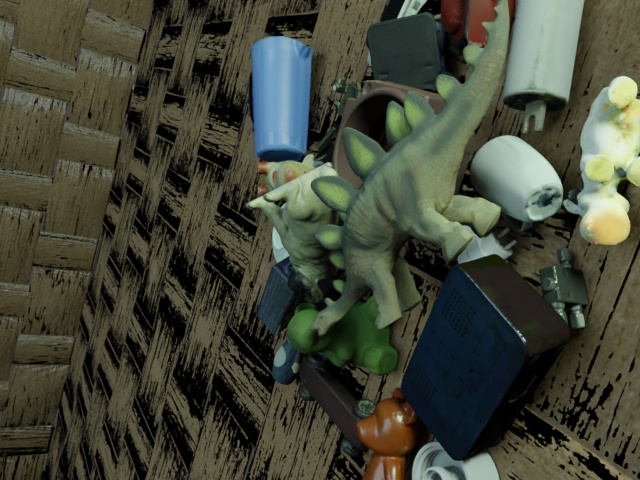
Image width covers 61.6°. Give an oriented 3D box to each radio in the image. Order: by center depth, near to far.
[{"bbox_3d":[0.183,0.143,0.632,0.131,0.073,0.229,52,142,41],"label":"radio"}]

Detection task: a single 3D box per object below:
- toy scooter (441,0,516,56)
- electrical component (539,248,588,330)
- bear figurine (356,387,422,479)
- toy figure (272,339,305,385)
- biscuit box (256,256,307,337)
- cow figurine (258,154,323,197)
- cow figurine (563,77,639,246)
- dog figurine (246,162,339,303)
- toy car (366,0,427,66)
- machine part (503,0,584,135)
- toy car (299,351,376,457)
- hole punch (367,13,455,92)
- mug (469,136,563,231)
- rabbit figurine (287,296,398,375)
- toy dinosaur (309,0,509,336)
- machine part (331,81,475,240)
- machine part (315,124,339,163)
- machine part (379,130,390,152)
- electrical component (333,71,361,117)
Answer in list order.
[{"bbox_3d":[0.216,-0.303,0.728,0.184,0.075,0.135,-177,90,-82],"label":"toy scooter"},{"bbox_3d":[0.269,0.052,0.597,0.021,0.063,0.094,-25,61,50],"label":"electrical component"},{"bbox_3d":[0.076,0.310,0.753,0.120,0.132,0.195,-172,86,-82],"label":"bear figurine"},{"bbox_3d":[-0.043,0.199,1.014,0.064,0.058,0.154,30,106,29],"label":"toy figure"},{"bbox_3d":[-0.060,0.099,0.961,0.063,0.059,0.202,48,148,15],"label":"biscuit box"},{"bbox_3d":[-0.055,-0.117,1.033,0.195,0.127,0.085,-74,-19,-84],"label":"cow figurine"},{"bbox_3d":[0.303,-0.077,0.571,0.098,0.068,0.167,-28,-48,-83],"label":"cow figurine"},{"bbox_3d":[0.000,-0.004,0.795,0.190,0.121,0.172,62,153,-6],"label":"dog figurine"},{"bbox_3d":[0.138,-0.385,0.911,0.201,0.056,0.074,-65,30,18],"label":"toy car"},{"bbox_3d":[0.275,-0.249,0.658,0.079,0.079,0.243,6,87,55],"label":"machine part"},{"bbox_3d":[0.029,0.265,0.895,0.202,0.053,0.089,38,123,48],"label":"toy car"},{"bbox_3d":[0.142,-0.286,0.838,0.142,0.092,0.115,-1,111,25],"label":"hole punch"},{"bbox_3d":[0.238,-0.057,0.645,0.107,0.081,0.109,-110,11,-59],"label":"mug"},{"bbox_3d":[0.018,0.136,0.841,0.159,0.170,0.121,2,83,54],"label":"rabbit figurine"},{"bbox_3d":[0.101,-0.055,0.630,0.199,0.105,0.471,43,119,14],"label":"toy dinosaur"},{"bbox_3d":[0.105,-0.116,0.765,0.202,0.087,0.200,34,116,47],"label":"machine part"},{"bbox_3d":[0.025,-0.150,1.025,0.084,0.039,0.139,-34,53,39],"label":"machine part"},{"bbox_3d":[0.092,-0.164,0.916,0.179,0.056,0.179,-21,65,52],"label":"machine part"},{"bbox_3d":[0.057,-0.262,1.000,0.078,0.045,0.102,-57,40,27],"label":"electrical component"}]
